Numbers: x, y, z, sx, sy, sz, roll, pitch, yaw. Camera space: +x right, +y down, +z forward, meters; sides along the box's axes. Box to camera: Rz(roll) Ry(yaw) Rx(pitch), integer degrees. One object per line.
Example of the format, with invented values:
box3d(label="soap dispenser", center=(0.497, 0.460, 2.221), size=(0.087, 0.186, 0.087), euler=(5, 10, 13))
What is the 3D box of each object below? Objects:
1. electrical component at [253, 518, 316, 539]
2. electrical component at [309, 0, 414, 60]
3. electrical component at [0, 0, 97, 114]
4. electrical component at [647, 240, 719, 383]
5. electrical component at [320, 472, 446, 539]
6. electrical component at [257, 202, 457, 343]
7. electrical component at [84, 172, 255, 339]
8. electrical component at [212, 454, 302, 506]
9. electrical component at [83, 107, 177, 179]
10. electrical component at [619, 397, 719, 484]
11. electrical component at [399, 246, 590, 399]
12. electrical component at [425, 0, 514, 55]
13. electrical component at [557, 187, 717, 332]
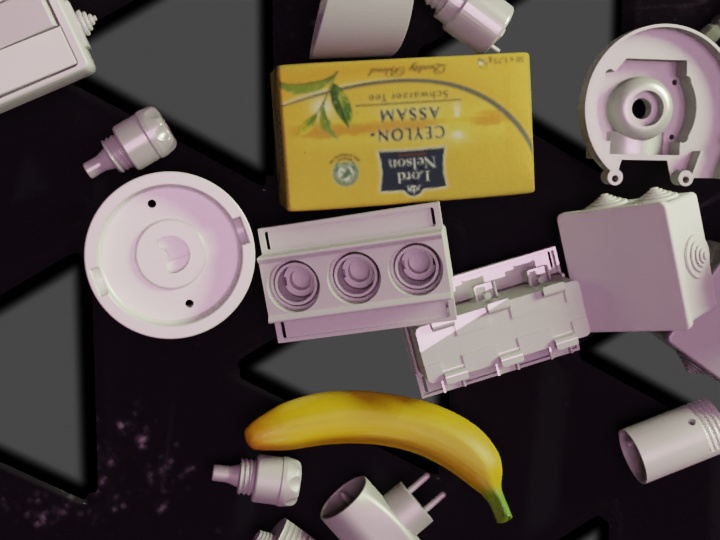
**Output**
box3d(label="electrical component", center=(-0.042, 0.212, 0.767), size=(0.081, 0.043, 0.043), euler=(38, 90, -12))
box3d(label="electrical component", center=(-0.002, -0.185, 0.697), size=(0.064, 0.099, 0.099), euler=(1, 97, -16))
box3d(label="electrical component", center=(-0.214, -0.143, 0.686), size=(0.096, 0.061, 0.061), euler=(-25, 100, -6))
box3d(label="electrical component", center=(0.273, 0.035, 0.794), size=(0.100, 0.048, 0.099), euler=(35, 90, -12))
box3d(label="electrical component", center=(0.026, 0.179, 0.774), size=(0.079, 0.043, 0.077), euler=(-40, 101, -3))
box3d(label="electrical component", center=(0.000, 0.000, 0.724), size=(0.121, 0.063, 0.078), euler=(-8, 99, 9))
box3d(label="electrical component", center=(-0.126, -0.013, 0.717), size=(0.108, 0.060, 0.108), euler=(-1, 97, -9))
box3d(label="electrical component", center=(-0.073, 0.146, 0.758), size=(0.061, 0.035, 0.035), euler=(9, 95, -8))
box3d(label="electrical component", center=(-0.155, -0.081, 0.717), size=(0.061, 0.035, 0.035), euler=(-31, 101, -2))
box3d(label="electrical component", center=(0.240, 0.125, 0.802), size=(0.081, 0.043, 0.043), euler=(-20, 100, -6))
box3d(label="electrical component", center=(0.094, 0.039, 0.758), size=(0.121, 0.063, 0.078), euler=(-16, 99, -7))
box3d(label="electrical component", center=(0.069, -0.182, 0.738), size=(0.078, 0.040, 0.040), euler=(33, 91, -12))
box3d(label="electrical component", center=(0.195, -0.006, 0.753), size=(0.048, 0.100, 0.099), euler=(-21, 101, -42))
